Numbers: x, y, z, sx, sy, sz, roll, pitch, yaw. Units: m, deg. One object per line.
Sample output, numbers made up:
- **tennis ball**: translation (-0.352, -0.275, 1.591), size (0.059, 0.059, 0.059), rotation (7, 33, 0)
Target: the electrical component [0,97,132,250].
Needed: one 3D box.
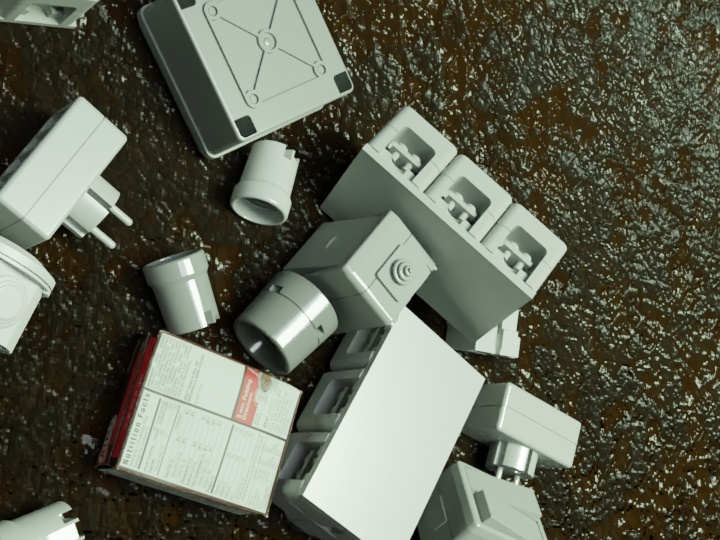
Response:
- **electrical component**: translation (-0.171, -0.045, 0.645), size (0.076, 0.047, 0.083), rotation (43, 60, -23)

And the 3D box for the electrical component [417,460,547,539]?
- **electrical component**: translation (0.094, 0.187, 0.776), size (0.096, 0.061, 0.061), rotation (29, 28, -29)

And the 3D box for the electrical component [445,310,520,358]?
- **electrical component**: translation (0.097, 0.036, 0.829), size (0.066, 0.048, 0.055), rotation (12, 83, -34)

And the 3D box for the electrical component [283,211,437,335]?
- **electrical component**: translation (0.000, 0.000, 0.731), size (0.061, 0.096, 0.061), rotation (51, 57, -18)

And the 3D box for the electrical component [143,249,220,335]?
- **electrical component**: translation (-0.112, 0.014, 0.684), size (0.040, 0.040, 0.046), rotation (-23, 101, -36)

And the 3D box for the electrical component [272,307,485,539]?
- **electrical component**: translation (0.009, 0.113, 0.741), size (0.089, 0.062, 0.150), rotation (42, 61, -23)

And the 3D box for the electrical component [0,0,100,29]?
- **electrical component**: translation (-0.217, -0.247, 0.638), size (0.105, 0.060, 0.186), rotation (-3, 84, -36)

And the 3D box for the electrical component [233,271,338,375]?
- **electrical component**: translation (-0.051, 0.036, 0.716), size (0.047, 0.055, 0.055), rotation (-46, 109, -28)

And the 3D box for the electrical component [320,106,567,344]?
- **electrical component**: translation (0.059, -0.033, 0.757), size (0.150, 0.089, 0.061), rotation (41, 58, 0)

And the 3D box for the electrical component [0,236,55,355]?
- **electrical component**: translation (-0.213, 0.008, 0.587), size (0.080, 0.080, 0.051), rotation (33, 69, -27)

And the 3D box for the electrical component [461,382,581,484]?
- **electrical component**: translation (0.118, 0.138, 0.825), size (0.083, 0.047, 0.075), rotation (30, 65, -29)

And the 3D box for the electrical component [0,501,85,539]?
- **electrical component**: translation (-0.185, 0.155, 0.607), size (0.046, 0.040, 0.040), rotation (-20, 94, -43)

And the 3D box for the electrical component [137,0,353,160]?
- **electrical component**: translation (-0.076, -0.146, 0.726), size (0.109, 0.056, 0.108), rotation (-31, 101, -36)

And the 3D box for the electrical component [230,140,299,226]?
- **electrical component**: translation (-0.063, -0.060, 0.732), size (0.040, 0.040, 0.046), rotation (29, 61, -29)
